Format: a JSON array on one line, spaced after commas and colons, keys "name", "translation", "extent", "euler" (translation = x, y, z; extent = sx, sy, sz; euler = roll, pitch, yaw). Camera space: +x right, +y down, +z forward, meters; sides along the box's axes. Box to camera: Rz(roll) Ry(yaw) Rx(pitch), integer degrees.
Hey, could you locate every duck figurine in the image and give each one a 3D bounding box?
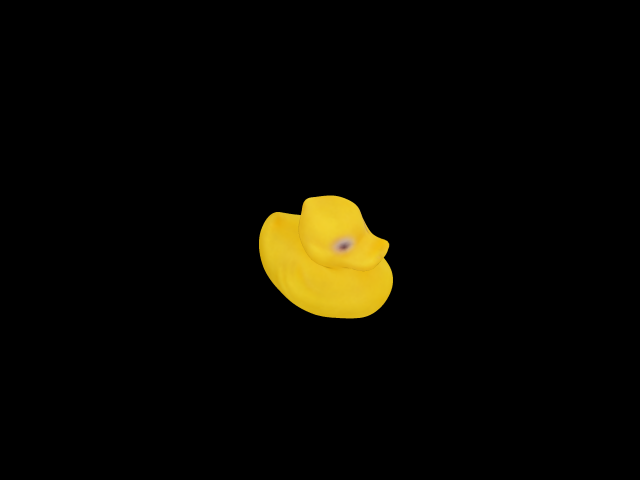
[{"name": "duck figurine", "translation": [0.004, 0.001, 0.400], "extent": [0.104, 0.086, 0.078], "euler": [26, 60, 17]}]
